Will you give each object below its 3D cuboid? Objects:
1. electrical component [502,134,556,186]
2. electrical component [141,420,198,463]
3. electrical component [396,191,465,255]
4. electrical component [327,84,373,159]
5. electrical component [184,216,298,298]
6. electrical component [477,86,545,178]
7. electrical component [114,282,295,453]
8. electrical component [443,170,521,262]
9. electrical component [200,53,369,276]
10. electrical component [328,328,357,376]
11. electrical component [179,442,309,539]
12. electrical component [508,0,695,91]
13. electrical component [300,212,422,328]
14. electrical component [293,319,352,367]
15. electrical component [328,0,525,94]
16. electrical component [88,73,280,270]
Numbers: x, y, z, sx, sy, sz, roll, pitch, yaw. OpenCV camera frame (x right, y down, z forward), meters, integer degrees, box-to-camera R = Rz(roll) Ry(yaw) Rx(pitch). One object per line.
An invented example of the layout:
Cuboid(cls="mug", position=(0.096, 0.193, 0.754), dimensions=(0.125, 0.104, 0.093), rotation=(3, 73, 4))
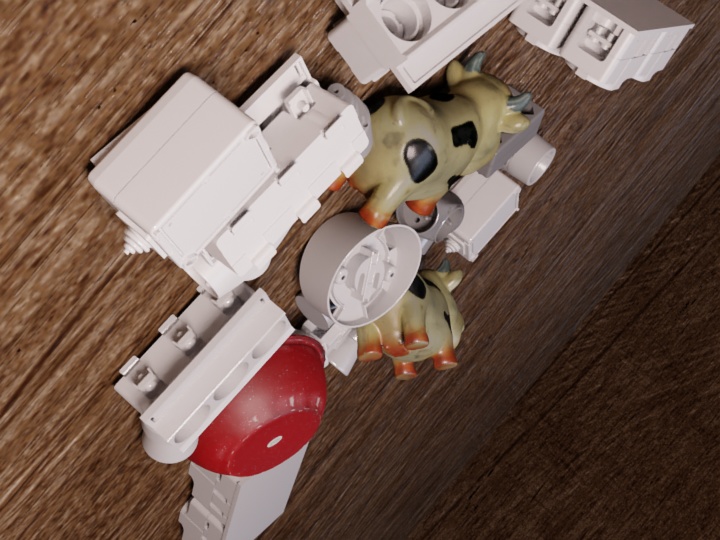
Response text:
Cuboid(cls="electrical component", position=(0.180, -0.125, 1.175), dimensions=(0.055, 0.047, 0.055), rotation=(-45, 162, -19))
Cuboid(cls="electrical component", position=(-0.149, 0.120, 0.842), dimensions=(0.045, 0.045, 0.055), rotation=(-41, 160, -31))
Cuboid(cls="electrical component", position=(0.059, -0.041, 1.043), dimensions=(0.079, 0.044, 0.077), rotation=(-57, 162, 16))
Cuboid(cls="electrical component", position=(-0.013, -0.103, 0.740), dimensions=(0.040, 0.040, 0.078), rotation=(-47, 163, -13))
Cuboid(cls="electrical component", position=(-0.082, -0.017, 0.733), dimensions=(0.077, 0.044, 0.079), rotation=(-47, 163, -13))
Cuboid(cls="electrical component", position=(0.130, -0.123, 1.051), dimensions=(0.083, 0.047, 0.075), rotation=(-41, 160, -30))
Cuboid(cls="electrical component", position=(-0.114, 0.063, 0.784), dimensions=(0.121, 0.063, 0.078), rotation=(-48, 163, -11))
Cuboid(cls="electrical component", position=(0.114, -0.059, 1.116), dimensions=(0.096, 0.061, 0.061), rotation=(-48, 163, -10))
Cuboid(cls="electrical component", position=(-0.057, -0.060, 0.660), dimensions=(0.121, 0.063, 0.078), rotation=(-47, 146, -13))
Cuboid(cls="electrical component", position=(-0.013, 0.073, 1.092), dimensions=(0.055, 0.045, 0.045), rotation=(-50, 163, -5))
Cuboid(cls="electrical component", position=(-0.118, 0.213, 1.084), dimensions=(0.105, 0.060, 0.186), rotation=(-37, 158, -38))
Cuboid(cls="electrical component", position=(0.221, -0.222, 0.980), dimensions=(0.186, 0.105, 0.060), rotation=(-24, 148, -56))
Cuboid(cls="electrical component", position=(0.000, 0.000, 0.906), dimensions=(0.099, 0.064, 0.099), rotation=(-21, 123, -38))
Cuboid(cls="electrical component", position=(-0.038, 0.061, 1.001), dimensions=(0.055, 0.048, 0.066), rotation=(-47, 171, -25))
Cuboid(cls="electrical component", position=(0.041, -0.172, 0.685), dimensions=(0.121, 0.078, 0.063), rotation=(-42, -170, -27))
Cuboid(cls="electrical component", position=(-0.102, -0.050, 0.586), dimensions=(0.096, 0.061, 0.061), rotation=(-49, 162, -9))
